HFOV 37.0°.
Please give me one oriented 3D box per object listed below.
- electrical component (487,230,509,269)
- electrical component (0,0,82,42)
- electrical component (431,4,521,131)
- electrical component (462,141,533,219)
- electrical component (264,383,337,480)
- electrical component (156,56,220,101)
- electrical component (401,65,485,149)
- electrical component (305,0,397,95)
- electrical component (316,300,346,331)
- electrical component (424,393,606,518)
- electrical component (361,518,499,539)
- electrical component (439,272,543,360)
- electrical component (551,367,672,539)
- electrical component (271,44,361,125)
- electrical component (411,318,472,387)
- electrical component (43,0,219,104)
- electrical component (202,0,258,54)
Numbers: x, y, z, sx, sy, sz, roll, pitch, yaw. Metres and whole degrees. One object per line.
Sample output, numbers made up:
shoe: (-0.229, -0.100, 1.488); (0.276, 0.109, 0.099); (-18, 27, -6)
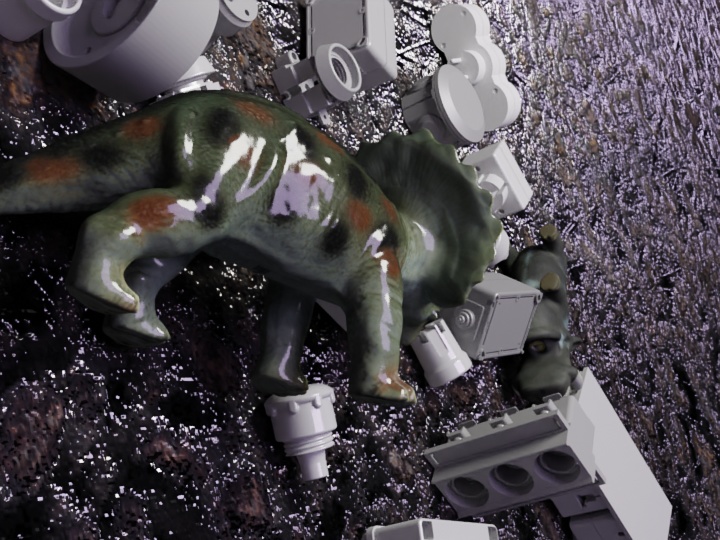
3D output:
electrical component: (0.114, -0.030, 1.017); (0.062, 0.043, 0.043); (40, 40, -55)
electrical component: (-0.197, -0.162, 0.644); (0.040, 0.046, 0.040); (32, 47, -43)
electrical component: (0.115, -0.211, 1.121); (0.074, 0.052, 0.138); (-23, 91, -58)
electrical component: (0.130, -0.080, 1.072); (0.065, 0.047, 0.076); (58, 34, -15)
electrical component: (-0.036, 0.109, 0.724); (0.048, 0.048, 0.062); (-8, 85, -57)
electrical component: (-0.117, -0.113, 0.735); (0.066, 0.048, 0.055); (-33, 107, -57)
electrical component: (0.082, -0.153, 1.042); (0.080, 0.051, 0.080); (32, 47, -43)
electrical component: (-0.006, -0.204, 0.929); (0.061, 0.062, 0.096); (39, 42, -51)
electrical component: (0.000, 0.000, 0.823); (0.096, 0.061, 0.061); (46, 38, -30)
electrical component: (0.125, 0.148, 0.864); (0.078, 0.121, 0.063); (53, 33, -22)
electrical component: (0.058, 0.238, 0.774); (0.109, 0.056, 0.108); (20, 56, -50)
electrical component: (0.105, 0.038, 0.943); (0.096, 0.061, 0.061); (-1, 111, -53)
electrical component: (0.228, 0.203, 1.039); (0.186, 0.060, 0.105); (56, 34, -18)
electrical component: (-0.033, -0.152, 0.869); (0.048, 0.055, 0.066); (-29, 96, -57)
electrical component: (0.066, 0.069, 0.901); (0.046, 0.040, 0.040); (61, 33, -3)
electrical component: (-0.138, -0.156, 0.674); (0.060, 0.108, 0.108); (38, 43, -47)
electrical component: (-0.108, -0.187, 0.779); (0.045, 0.055, 0.045); (32, 47, -43)
